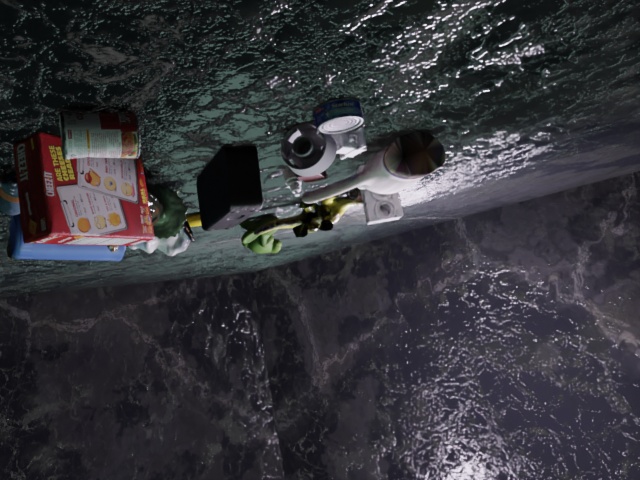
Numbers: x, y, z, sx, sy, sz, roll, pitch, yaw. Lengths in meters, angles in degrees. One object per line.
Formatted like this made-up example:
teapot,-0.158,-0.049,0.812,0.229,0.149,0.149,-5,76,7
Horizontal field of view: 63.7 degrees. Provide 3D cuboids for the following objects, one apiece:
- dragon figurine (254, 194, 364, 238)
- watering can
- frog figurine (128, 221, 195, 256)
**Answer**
dragon figurine,0.005,-0.085,1.688,0.408,0.122,0.244,-12,1,23
watering can,0.141,-0.155,1.187,0.350,0.104,0.222,-19,-4,-21
frog figurine,-0.433,-0.013,1.389,0.160,0.135,0.124,-28,22,-4
